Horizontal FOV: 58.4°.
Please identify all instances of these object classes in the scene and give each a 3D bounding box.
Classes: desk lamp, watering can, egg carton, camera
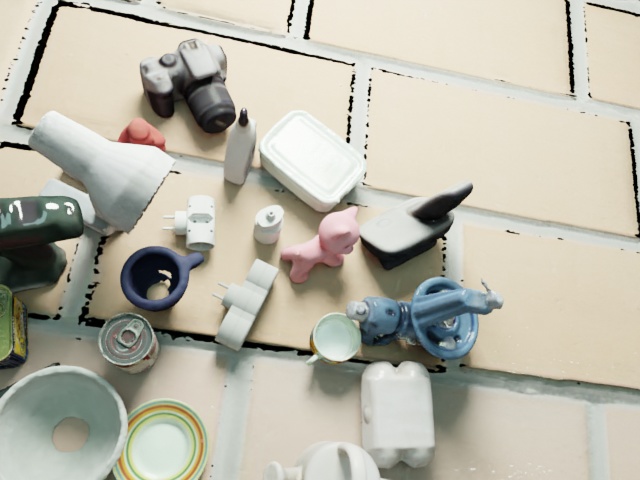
[{"bbox_3d":[-0.304,-0.083,0.795,0.203,0.213,0.118,27,68,-1],"label":"desk lamp"},{"bbox_3d":[0.018,0.311,0.729,0.173,0.194,0.101,-13,74,-15],"label":"watering can"},{"bbox_3d":[0.112,0.253,0.835,0.107,0.069,0.150,2,71,-10],"label":"egg carton"},{"bbox_3d":[-0.204,-0.245,0.933,0.143,0.100,0.137,-23,76,-17],"label":"camera"}]

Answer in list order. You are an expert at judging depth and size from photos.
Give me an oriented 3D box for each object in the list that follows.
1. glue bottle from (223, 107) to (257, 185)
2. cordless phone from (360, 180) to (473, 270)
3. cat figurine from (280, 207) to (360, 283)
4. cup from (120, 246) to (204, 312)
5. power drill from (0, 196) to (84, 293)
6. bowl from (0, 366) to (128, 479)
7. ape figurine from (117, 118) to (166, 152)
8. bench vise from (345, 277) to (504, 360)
[{"bbox_3d":[-0.119,-0.153,0.878,0.037,0.173,0.078,19,68,-3],"label":"glue bottle"},{"bbox_3d":[0.148,-0.036,0.882,0.148,0.185,0.094,-30,79,-19],"label":"cordless phone"},{"bbox_3d":[0.008,0.003,0.877,0.128,0.117,0.067,-26,77,-18],"label":"cat figurine"},{"bbox_3d":[-0.222,0.058,0.825,0.118,0.095,0.091,-28,78,-18],"label":"cup"},{"bbox_3d":[-0.420,0.007,0.744,0.230,0.208,0.075,-14,74,-15],"label":"power drill"},{"bbox_3d":[-0.334,0.252,0.746,0.167,0.074,0.167,4,70,-10],"label":"bowl"},{"bbox_3d":[-0.281,-0.156,0.891,0.078,0.092,0.076,-6,72,-13],"label":"ape figurine"},{"bbox_3d":[0.151,0.115,0.810,0.208,0.219,0.121,-11,73,-14],"label":"bench vise"}]
